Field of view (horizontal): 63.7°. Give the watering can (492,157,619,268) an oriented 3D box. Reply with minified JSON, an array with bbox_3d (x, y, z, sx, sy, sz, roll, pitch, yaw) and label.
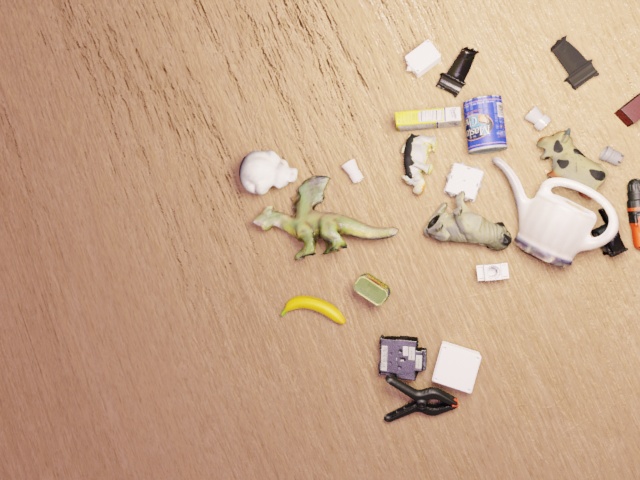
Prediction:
[{"bbox_3d":[0.579,-0.066,1.346,0.350,0.104,0.221,30,111,24],"label":"watering can"}]

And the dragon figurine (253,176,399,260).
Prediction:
[{"bbox_3d":[0.005,-0.075,1.492,0.409,0.121,0.245,-14,78,11],"label":"dragon figurine"}]

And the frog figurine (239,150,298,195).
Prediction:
[{"bbox_3d":[-0.153,-0.194,1.519,0.160,0.121,0.139,17,75,24],"label":"frog figurine"}]
